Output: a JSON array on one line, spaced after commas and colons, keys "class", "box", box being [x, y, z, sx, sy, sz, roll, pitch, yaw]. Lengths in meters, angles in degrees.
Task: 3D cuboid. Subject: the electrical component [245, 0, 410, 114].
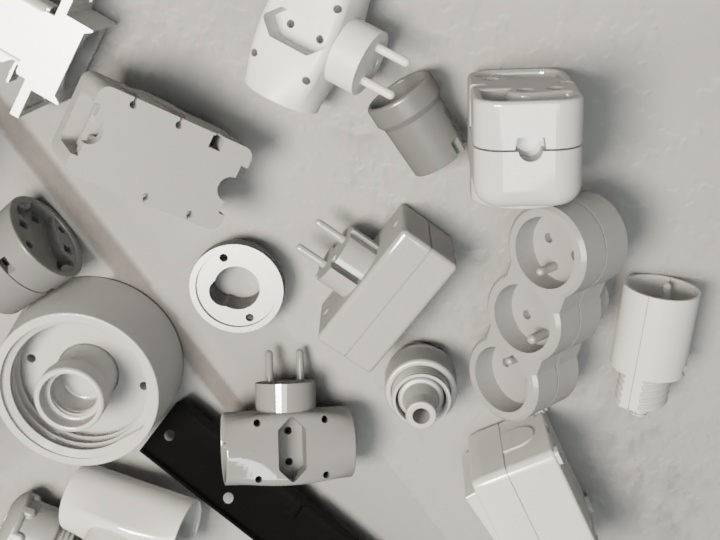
[{"class": "electrical component", "box": [-0.012, -0.118, 0.571, 0.079, 0.043, 0.077, 30, 109, 12]}]

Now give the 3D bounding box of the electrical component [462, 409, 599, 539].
[{"class": "electrical component", "box": [0.106, 0.144, 0.655, 0.061, 0.061, 0.096, -24, 107, 11]}]

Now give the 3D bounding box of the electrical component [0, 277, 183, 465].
[{"class": "electrical component", "box": [-0.165, 0.065, 0.640, 0.108, 0.060, 0.108, 1, 110, 2]}]

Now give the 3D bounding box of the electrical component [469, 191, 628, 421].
[{"class": "electrical component", "box": [0.115, 0.018, 0.612, 0.052, 0.074, 0.138, 39, 130, 34]}]

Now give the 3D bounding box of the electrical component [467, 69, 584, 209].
[{"class": "electrical component", "box": [0.085, -0.068, 0.562, 0.054, 0.095, 0.059, -1, 110, 4]}]

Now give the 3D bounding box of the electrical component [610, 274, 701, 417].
[{"class": "electrical component", "box": [0.169, 0.047, 0.627, 0.043, 0.043, 0.081, 5, 110, 1]}]

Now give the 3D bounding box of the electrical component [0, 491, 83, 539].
[{"class": "electrical component", "box": [-0.200, 0.174, 0.691, 0.062, 0.048, 0.048, 27, 109, -13]}]

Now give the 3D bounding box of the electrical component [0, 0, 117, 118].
[{"class": "electrical component", "box": [-0.175, -0.128, 0.583, 0.064, 0.042, 0.081, 30, 108, -4]}]

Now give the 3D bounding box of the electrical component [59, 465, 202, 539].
[{"class": "electrical component", "box": [-0.149, 0.165, 0.660, 0.077, 0.079, 0.044, 16, 141, 11]}]

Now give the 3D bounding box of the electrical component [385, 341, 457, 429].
[{"class": "electrical component", "box": [0.036, 0.072, 0.632, 0.043, 0.062, 0.043, 1, 110, 3]}]

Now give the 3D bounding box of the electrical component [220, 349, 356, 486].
[{"class": "electrical component", "box": [-0.045, 0.087, 0.649, 0.077, 0.043, 0.079, -2, 89, -12]}]

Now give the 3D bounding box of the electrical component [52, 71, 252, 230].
[{"class": "electrical component", "box": [-0.114, -0.066, 0.583, 0.089, 0.056, 0.050, 22, 99, -30]}]

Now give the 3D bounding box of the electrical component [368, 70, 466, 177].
[{"class": "electrical component", "box": [0.033, -0.080, 0.591, 0.040, 0.040, 0.046, -30, 111, 12]}]

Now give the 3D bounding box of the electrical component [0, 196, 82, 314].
[{"class": "electrical component", "box": [-0.197, -0.007, 0.621, 0.047, 0.055, 0.055, -34, 105, 17]}]

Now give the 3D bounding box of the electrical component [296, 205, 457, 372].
[{"class": "electrical component", "box": [0.000, 0.000, 0.617, 0.076, 0.047, 0.083, 34, 109, -13]}]
